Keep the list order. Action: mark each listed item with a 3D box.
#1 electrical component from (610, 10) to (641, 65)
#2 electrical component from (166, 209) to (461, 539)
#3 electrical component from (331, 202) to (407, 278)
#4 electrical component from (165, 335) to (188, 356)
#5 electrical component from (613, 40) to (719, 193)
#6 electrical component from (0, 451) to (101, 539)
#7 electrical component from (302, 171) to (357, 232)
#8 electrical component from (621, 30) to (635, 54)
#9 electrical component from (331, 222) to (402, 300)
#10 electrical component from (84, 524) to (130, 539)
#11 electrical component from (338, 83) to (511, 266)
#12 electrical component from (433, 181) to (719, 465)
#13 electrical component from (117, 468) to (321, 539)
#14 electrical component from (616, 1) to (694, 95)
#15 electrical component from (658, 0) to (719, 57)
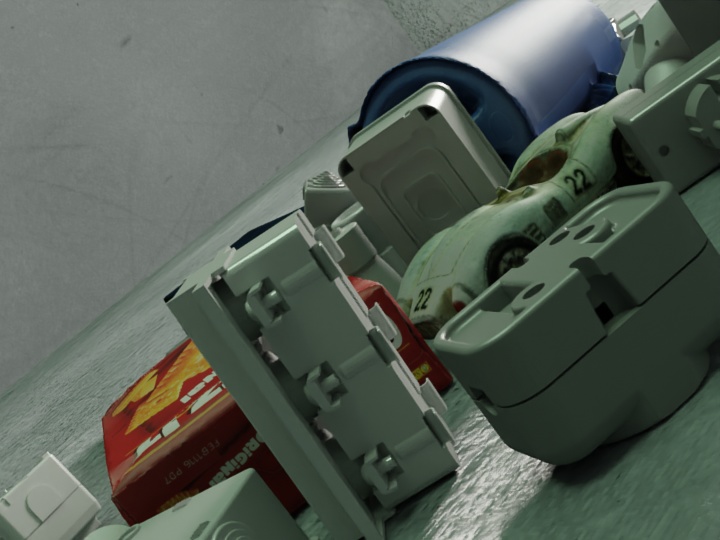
[{"bbox_3d":[0.233,-0.202,0.947,0.079,0.044,0.077,-33,11,23],"label":"electrical component"},{"bbox_3d":[-0.015,0.041,0.439,0.063,0.121,0.078,-33,10,6],"label":"electrical component"},{"bbox_3d":[0.015,-0.019,0.779,0.044,0.065,0.044,-36,10,7],"label":"electrical component"},{"bbox_3d":[-0.082,0.059,0.748,0.077,0.065,0.047,-41,11,-24],"label":"electrical component"},{"bbox_3d":[0.183,-0.080,0.543,0.083,0.047,0.075,-35,10,6],"label":"electrical component"},{"bbox_3d":[-0.228,0.179,0.730,0.096,0.061,0.061,-39,6,40],"label":"electrical component"},{"bbox_3d":[-0.021,-0.027,0.847,0.048,0.099,0.099,0,10,-3],"label":"electrical component"},{"bbox_3d":[0.229,-0.158,0.737,0.056,0.050,0.089,-39,10,-20],"label":"electrical component"},{"bbox_3d":[0.000,0.000,0.746,0.044,0.065,0.044,-35,10,7],"label":"electrical component"},{"bbox_3d":[-0.126,0.150,0.552,0.040,0.040,0.078,-37,10,-5],"label":"electrical component"},{"bbox_3d":[0.050,-0.050,0.669,0.078,0.113,0.057,-32,13,23],"label":"electrical component"},{"bbox_3d":[0.083,0.021,0.378,0.095,0.059,0.054,-39,10,-13],"label":"electrical component"},{"bbox_3d":[-0.074,0.133,0.430,0.100,0.048,0.099,-31,11,30],"label":"electrical component"},{"bbox_3d":[0.197,-0.123,0.677,0.077,0.043,0.079,111,166,-56],"label":"electrical component"},{"bbox_3d":[0.204,-0.193,0.587,0.060,0.186,0.105,-39,10,-16],"label":"electrical component"}]
